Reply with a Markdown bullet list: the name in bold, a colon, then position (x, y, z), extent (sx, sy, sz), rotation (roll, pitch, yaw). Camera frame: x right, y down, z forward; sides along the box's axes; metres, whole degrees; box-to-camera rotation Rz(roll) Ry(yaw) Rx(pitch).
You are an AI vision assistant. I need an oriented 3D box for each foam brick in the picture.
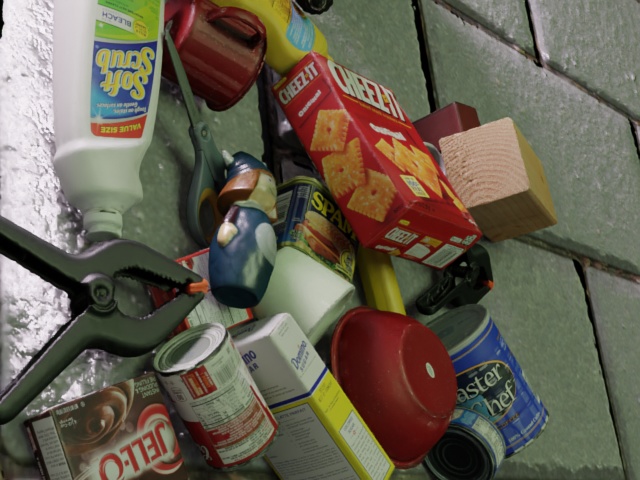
- **foam brick**: position (0.153, -0.127, 1.303), extent (0.052, 0.078, 0.051), rotation (5, 67, -50)

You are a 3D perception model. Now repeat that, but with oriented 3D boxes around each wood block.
- **wood block**: position (0.220, -0.067, 1.293), extent (0.205, 0.090, 0.091), rotation (27, 49, -66)

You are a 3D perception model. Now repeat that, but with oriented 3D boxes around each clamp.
- **clamp**: position (-0.181, 0.037, 0.812), extent (0.209, 0.036, 0.164), rotation (-12, 81, -42)
- **clamp**: position (0.164, 0.027, 1.232), extent (0.171, 0.039, 0.120), rotation (4, 106, -63)

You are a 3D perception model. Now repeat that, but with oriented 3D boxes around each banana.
- **banana**: position (0.068, 0.060, 1.115), extent (0.069, 0.037, 0.198), rotation (97, -20, -75)

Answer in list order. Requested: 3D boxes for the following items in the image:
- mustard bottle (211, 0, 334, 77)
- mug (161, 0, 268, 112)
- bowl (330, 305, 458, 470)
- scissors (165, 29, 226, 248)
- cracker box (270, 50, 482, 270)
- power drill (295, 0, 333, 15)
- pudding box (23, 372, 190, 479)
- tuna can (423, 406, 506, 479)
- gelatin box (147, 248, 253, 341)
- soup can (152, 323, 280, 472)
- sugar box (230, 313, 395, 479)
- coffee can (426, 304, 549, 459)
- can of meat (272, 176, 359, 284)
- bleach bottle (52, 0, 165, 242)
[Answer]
- **mustard bottle**: position (-0.047, -0.223, 1.115), extent (0.191, 0.058, 0.096), rotation (42, 30, -31)
- **mug**: position (-0.101, -0.181, 0.982), extent (0.081, 0.117, 0.093), rotation (26, 59, -36)
- **bowl**: position (0.081, 0.130, 1.004), extent (0.161, 0.055, 0.162), rotation (32, 45, -39)
- **scissors**: position (-0.113, -0.077, 0.952), extent (0.096, 0.016, 0.201), rotation (-59, 135, -38)
- **cracker box**: position (0.061, -0.081, 1.102), extent (0.163, 0.072, 0.214), rotation (16, 40, -54)
- **power drill**: position (-0.056, -0.327, 1.118), extent (0.187, 0.057, 0.184), rotation (46, 14, -27)
- **pudding box**: position (-0.157, 0.157, 0.795), extent (0.113, 0.039, 0.090), rotation (-15, 84, -54)
- **tuna can**: position (0.147, 0.218, 1.109), extent (0.086, 0.086, 0.033), rotation (61, 38, -10)
- **gelatin box**: position (-0.105, 0.049, 0.926), extent (0.089, 0.030, 0.073), rotation (-22, 91, -54)
- **soup can**: position (-0.084, 0.127, 0.864), extent (0.102, 0.069, 0.068), rotation (64, 35, -23)
- **sugar box**: position (-0.021, 0.151, 0.925), extent (0.176, 0.094, 0.048), rotation (59, 37, -13)
- **coffee can**: position (0.169, 0.155, 1.154), extent (0.140, 0.103, 0.102), rotation (58, 37, -13)
- **can of meat**: position (-0.007, 0.001, 1.053), extent (0.102, 0.058, 0.084), rotation (39, 47, -33)
- **bleach bottle**: position (-0.175, -0.118, 0.898), extent (0.102, 0.068, 0.251), rotation (16, 62, -44)
